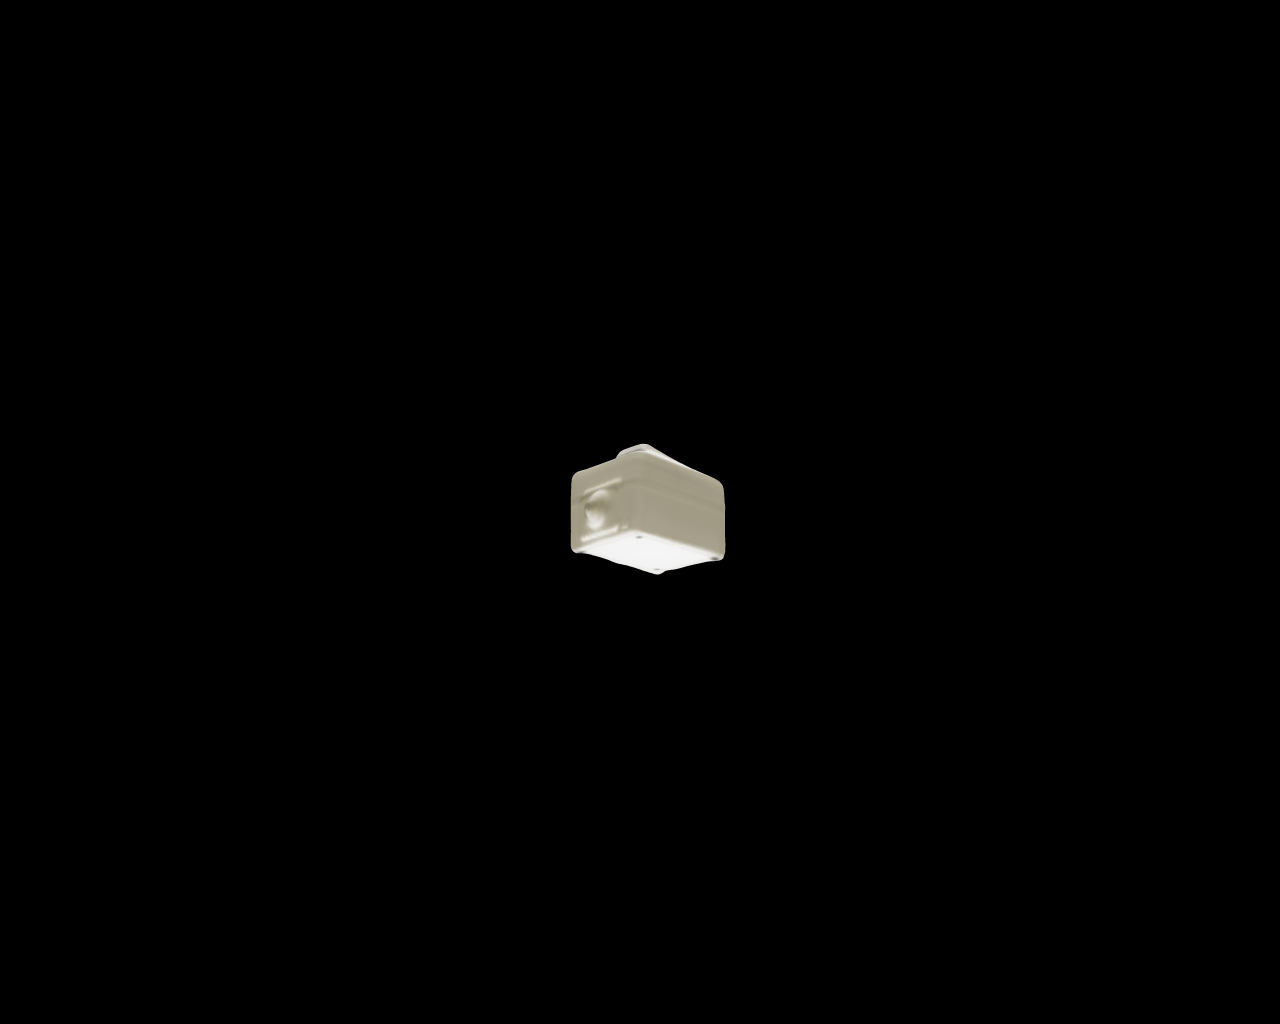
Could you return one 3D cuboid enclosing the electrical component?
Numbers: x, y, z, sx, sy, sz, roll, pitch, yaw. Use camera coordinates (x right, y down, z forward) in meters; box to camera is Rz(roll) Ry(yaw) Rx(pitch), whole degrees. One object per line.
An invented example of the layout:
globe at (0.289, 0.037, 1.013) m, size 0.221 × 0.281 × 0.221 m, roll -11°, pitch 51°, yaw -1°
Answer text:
electrical component at (0.001, -0.003, 0.650) m, size 0.061 × 0.061 × 0.096 m, roll -18°, pitch -26°, yaw 41°
